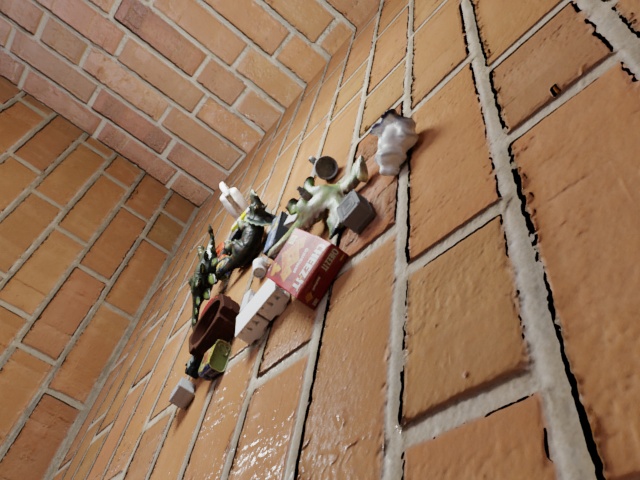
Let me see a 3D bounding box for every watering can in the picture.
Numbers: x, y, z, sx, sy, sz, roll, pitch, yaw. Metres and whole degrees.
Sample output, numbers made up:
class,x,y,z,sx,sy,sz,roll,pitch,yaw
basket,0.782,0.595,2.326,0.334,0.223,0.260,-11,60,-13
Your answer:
class,x,y,z,sx,sy,sz,roll,pitch,yaw
watering can,-0.412,-0.176,2.491,0.104,0.222,0.351,-36,19,-2

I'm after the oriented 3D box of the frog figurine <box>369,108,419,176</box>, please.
class,x,y,z,sx,sy,sz,roll,pitch,yaw
frog figurine,0.203,-0.248,1.368,0.136,0.122,0.162,-27,68,39

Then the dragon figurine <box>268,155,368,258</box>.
class,x,y,z,sx,sy,sz,roll,pitch,yaw
dragon figurine,0.005,-0.076,1.511,0.410,0.121,0.245,-55,27,0
